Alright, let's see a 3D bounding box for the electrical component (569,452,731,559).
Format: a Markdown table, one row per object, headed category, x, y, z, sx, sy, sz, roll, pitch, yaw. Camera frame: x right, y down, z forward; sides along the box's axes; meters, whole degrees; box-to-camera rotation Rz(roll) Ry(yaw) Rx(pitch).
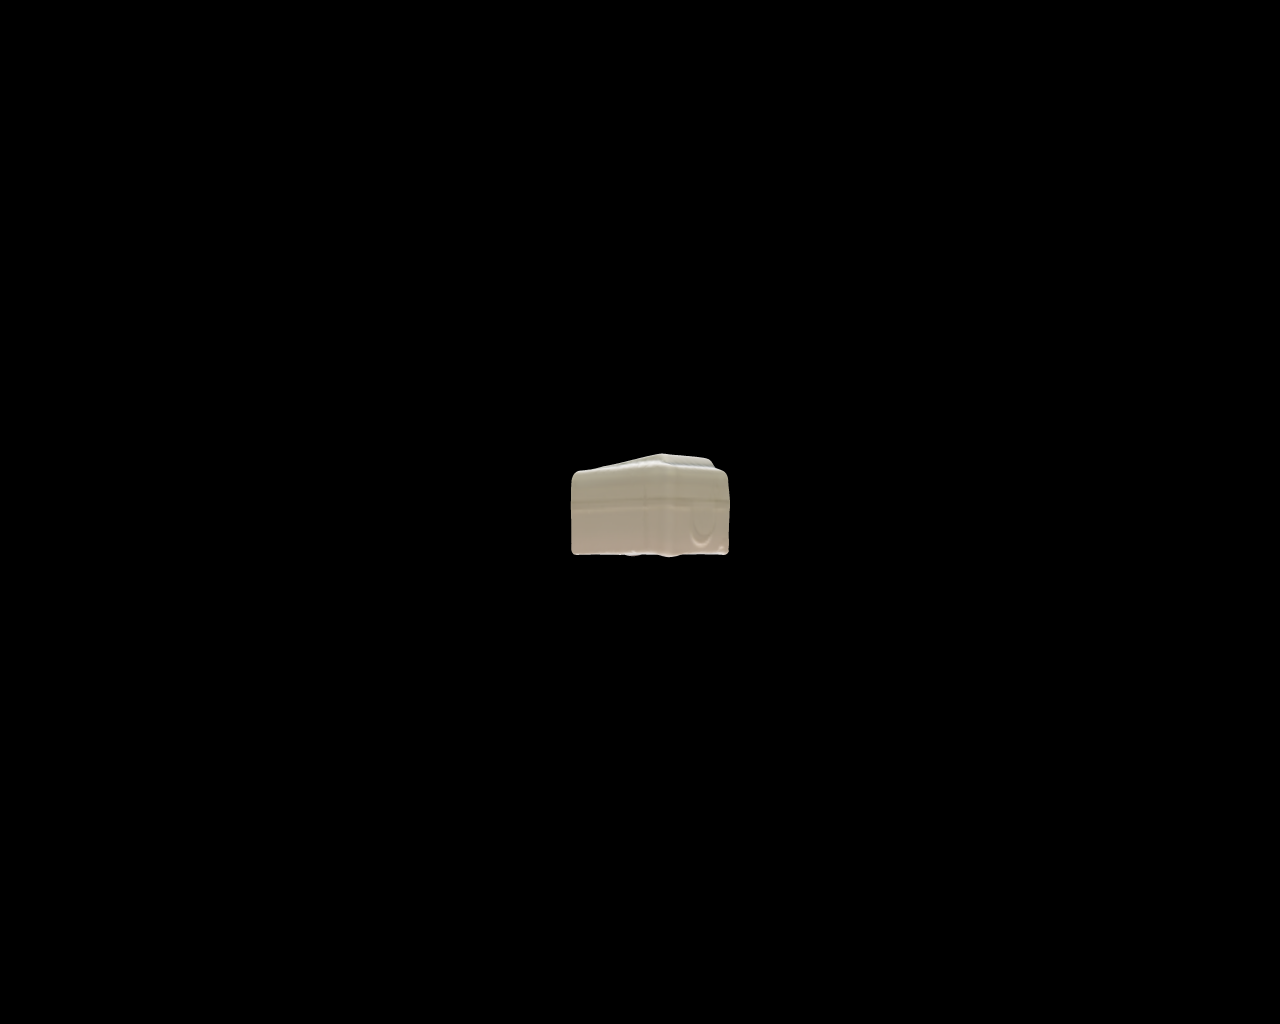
| category | x | y | z | sx | sy | sz | roll | pitch | yaw |
| --- | --- | --- | --- | --- | --- | --- | --- | --- | --- |
| electrical component | 0.001 | -0.003 | 0.650 | 0.096 | 0.061 | 0.062 | -2 | -3 | 40 |
